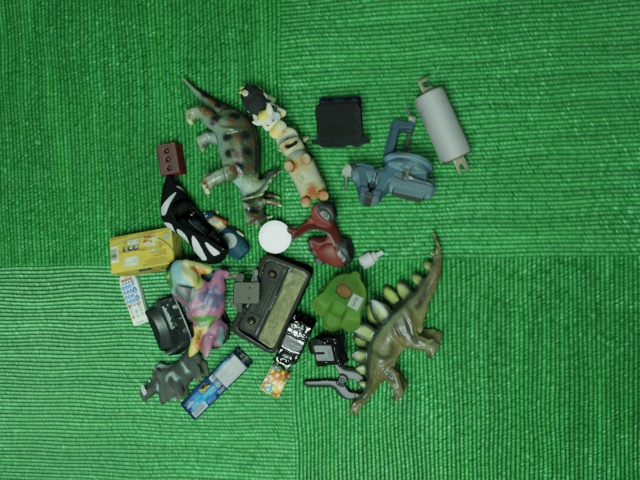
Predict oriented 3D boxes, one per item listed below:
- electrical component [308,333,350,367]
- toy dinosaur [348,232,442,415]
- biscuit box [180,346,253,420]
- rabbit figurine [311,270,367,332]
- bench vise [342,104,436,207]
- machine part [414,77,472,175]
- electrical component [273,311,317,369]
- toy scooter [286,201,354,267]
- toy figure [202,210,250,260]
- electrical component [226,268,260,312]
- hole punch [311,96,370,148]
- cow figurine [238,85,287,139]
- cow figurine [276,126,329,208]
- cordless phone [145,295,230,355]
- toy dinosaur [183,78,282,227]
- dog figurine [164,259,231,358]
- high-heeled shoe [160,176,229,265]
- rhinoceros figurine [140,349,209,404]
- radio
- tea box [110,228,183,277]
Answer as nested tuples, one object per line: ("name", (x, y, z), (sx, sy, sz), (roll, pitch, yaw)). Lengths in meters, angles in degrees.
("electrical component", (0.009, 0.263, 1.296), (0.119, 0.048, 0.074), (-5, 97, 37))
("toy dinosaur", (0.192, 0.212, 1.290), (0.199, 0.105, 0.471), (34, 91, 8))
("biscuit box", (-0.264, 0.365, 1.373), (0.202, 0.063, 0.059), (-45, 88, 8))
("rabbit figurine", (0.041, 0.149, 1.289), (0.121, 0.170, 0.159), (21, 55, 0))
("bench vise", (0.171, -0.189, 1.268), (0.224, 0.128, 0.240), (10, 74, 16))
("machine part", (0.288, -0.267, 1.263), (0.079, 0.079, 0.243), (-24, 91, 8))
("electrical component", (-0.059, 0.238, 1.304), (0.058, 0.134, 0.115), (27, 93, 4))
("toy scooter", (-0.003, -0.004, 1.301), (0.135, 0.075, 0.183), (-15, 118, 19))
("toy figure", (-0.242, -0.017, 1.355), (0.154, 0.058, 0.064), (45, 60, 5))
("electrical component", (-0.185, 0.120, 1.291), (0.078, 0.045, 0.102), (-5, 94, -16))
("hole punch", (0.048, -0.287, 1.298), (0.142, 0.092, 0.115), (-2, 122, 5))
("cow figurine", (-0.136, -0.308, 1.267), (0.068, 0.098, 0.167), (-45, 43, 11))
("cow figurine", (-0.045, -0.185, 1.299), (0.085, 0.127, 0.194), (-25, 104, 8))
("cordless phone", (-0.337, 0.198, 1.374), (0.184, 0.088, 0.146), (-24, 77, -8))
("toy dinosaur", (-0.210, -0.231, 1.314), (0.192, 0.131, 0.404), (-14, 87, -4))
("dog figurine", (-0.295, 0.170, 1.294), (0.109, 0.191, 0.219), (-11, 67, 44))
("high-heeled shoe", (-0.304, -0.055, 1.303), (0.145, 0.086, 0.248), (-18, 91, 39))
("rhinoceros figurine", (-0.378, 0.356, 1.381), (0.190, 0.073, 0.112), (-37, 89, 7))
("radio", (-0.119, 0.150, 1.337), (0.131, 0.073, 0.229), (25, 96, 5))
("tea box", (-0.439, 0.032, 1.364), (0.170, 0.068, 0.098), (-8, 77, 6))
